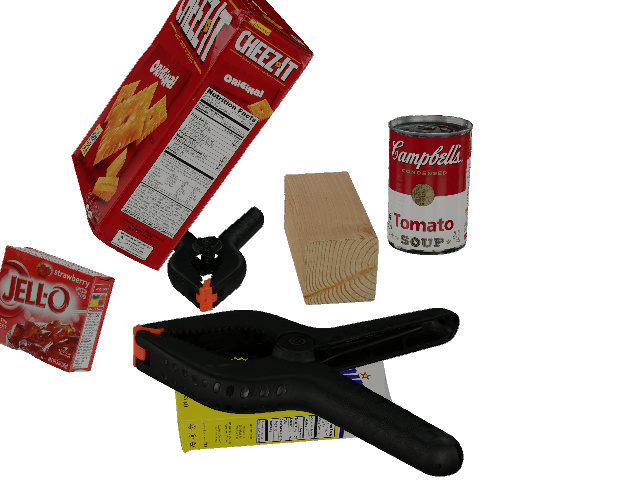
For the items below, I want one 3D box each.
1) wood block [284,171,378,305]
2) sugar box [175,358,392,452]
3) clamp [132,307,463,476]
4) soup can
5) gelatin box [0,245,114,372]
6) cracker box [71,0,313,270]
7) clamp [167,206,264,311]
[{"bbox_3d":[0.010,-0.007,1.381,0.090,0.090,0.206,-3,27,-9],"label":"wood block"},{"bbox_3d":[-0.033,0.124,0.899,0.176,0.048,0.093,-6,42,-6],"label":"sugar box"},{"bbox_3d":[-0.009,0.073,0.658,0.210,0.036,0.164,9,24,10],"label":"clamp"},{"bbox_3d":[0.088,-0.046,0.876,0.068,0.102,0.068,0,19,0],"label":"soup can"},{"bbox_3d":[-0.204,0.050,0.795,0.089,0.073,0.030,18,4,25],"label":"gelatin box"},{"bbox_3d":[-0.114,-0.107,0.869,0.072,0.214,0.164,30,15,-29],"label":"cracker box"},{"bbox_3d":[-0.107,0.012,1.099,0.120,0.039,0.171,-11,36,-8],"label":"clamp"}]
